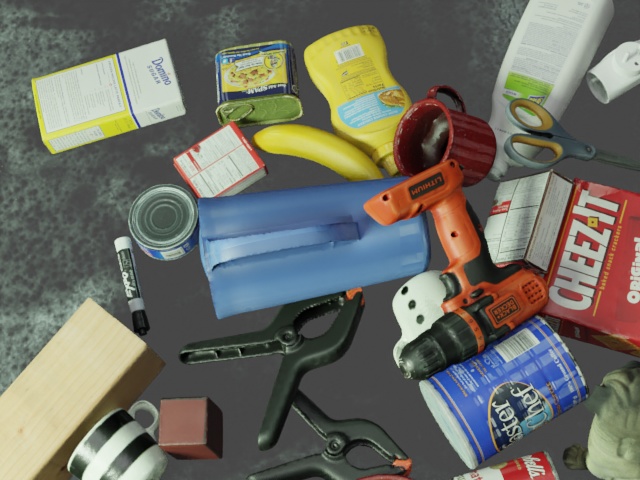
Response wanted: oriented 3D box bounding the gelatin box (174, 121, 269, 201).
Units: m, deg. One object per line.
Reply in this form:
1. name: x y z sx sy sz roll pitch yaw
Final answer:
1. gelatin box: -0.118 -0.087 1.265 0.089 0.030 0.073 -34 70 -6

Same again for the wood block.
1. wood block: -0.274 0.177 1.151 0.090 0.091 0.206 36 77 18

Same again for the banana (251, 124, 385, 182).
1. banana: 0.005 -0.093 1.231 0.198 0.070 0.037 31 33 18

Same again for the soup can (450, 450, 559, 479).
1. soup can: 0.189 0.259 1.073 0.102 0.068 0.068 -17 68 1

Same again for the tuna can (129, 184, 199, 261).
1. tuna can: -0.179 -0.022 1.246 0.086 0.034 0.086 -2 69 6

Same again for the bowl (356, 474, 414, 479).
1. bowl: 0.068 0.320 1.071 0.162 0.055 0.162 -3 69 6

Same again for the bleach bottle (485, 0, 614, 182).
1. bleach bottle: 0.245 -0.183 1.238 0.103 0.068 0.250 23 77 31

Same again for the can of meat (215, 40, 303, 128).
1. can of meat: -0.075 -0.188 1.284 0.102 0.057 0.084 -7 66 4

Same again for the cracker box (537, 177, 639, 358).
1. cracker box: 0.351 0.040 1.134 0.214 0.072 0.164 16 72 14

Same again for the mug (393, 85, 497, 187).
1. mug: 0.142 -0.116 1.194 0.093 0.081 0.117 -17 69 49

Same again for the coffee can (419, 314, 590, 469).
1. coffee can: 0.188 0.155 1.094 0.140 0.103 0.103 -30 69 -5

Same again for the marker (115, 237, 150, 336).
1. marker: -0.216 0.054 1.229 0.020 0.020 0.121 -17 68 0

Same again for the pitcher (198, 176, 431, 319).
1. pitcher: -0.008 0.001 1.145 0.243 0.145 0.149 -10 40 -2

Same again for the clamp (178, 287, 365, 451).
1. clamp: -0.041 0.113 1.164 0.165 0.036 0.209 34 65 32

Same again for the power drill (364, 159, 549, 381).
1. power drill: 0.121 0.027 1.067 0.184 0.057 0.187 -28 89 -26

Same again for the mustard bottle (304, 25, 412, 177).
1. mustard bottle: 0.056 -0.157 1.254 0.096 0.058 0.192 -19 68 -6

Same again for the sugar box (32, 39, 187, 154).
1. sugar box: -0.258 -0.176 1.310 0.176 0.048 0.093 -15 68 -3

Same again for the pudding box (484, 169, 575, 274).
1. pudding box: 0.221 -0.015 1.161 0.039 0.090 0.113 27 72 -25

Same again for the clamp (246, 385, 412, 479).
1. clamp: 0.008 0.229 1.123 0.172 0.039 0.120 19 72 17

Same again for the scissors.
1. scissors: 0.282 -0.114 1.184 0.201 0.016 0.096 -3 63 -29

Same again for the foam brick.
1. foam brick: -0.136 0.200 1.132 0.051 0.078 0.053 -4 67 7
